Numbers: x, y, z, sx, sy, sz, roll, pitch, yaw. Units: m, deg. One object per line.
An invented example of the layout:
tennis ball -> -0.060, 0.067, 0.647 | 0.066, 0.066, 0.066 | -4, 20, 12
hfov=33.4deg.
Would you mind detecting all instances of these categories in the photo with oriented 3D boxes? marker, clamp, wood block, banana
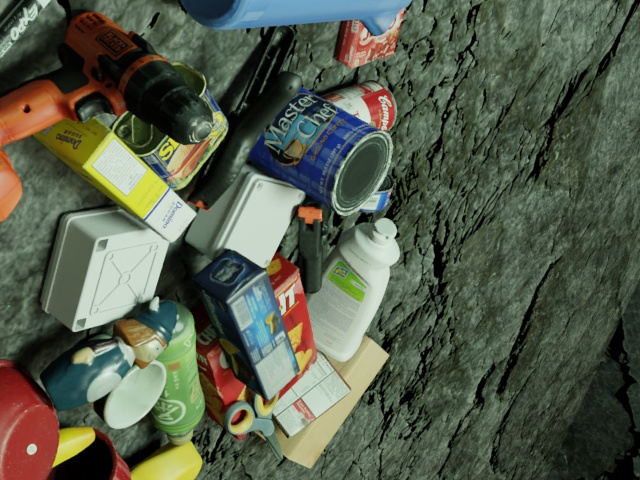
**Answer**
marker -> -0.240, -0.178, 0.855 | 0.121, 0.020, 0.020 | -52, 152, -9
clamp -> -0.076, -0.114, 1.092 | 0.210, 0.036, 0.164 | -58, -163, 16
clamp -> -0.009, 0.002, 1.306 | 0.171, 0.039, 0.120 | 49, 42, -80
wood block -> -0.002, 0.220, 1.570 | 0.206, 0.090, 0.090 | -54, 152, -5
banana -> -0.324, 0.267, 1.136 | 0.069, 0.037, 0.197 | 46, 70, -28

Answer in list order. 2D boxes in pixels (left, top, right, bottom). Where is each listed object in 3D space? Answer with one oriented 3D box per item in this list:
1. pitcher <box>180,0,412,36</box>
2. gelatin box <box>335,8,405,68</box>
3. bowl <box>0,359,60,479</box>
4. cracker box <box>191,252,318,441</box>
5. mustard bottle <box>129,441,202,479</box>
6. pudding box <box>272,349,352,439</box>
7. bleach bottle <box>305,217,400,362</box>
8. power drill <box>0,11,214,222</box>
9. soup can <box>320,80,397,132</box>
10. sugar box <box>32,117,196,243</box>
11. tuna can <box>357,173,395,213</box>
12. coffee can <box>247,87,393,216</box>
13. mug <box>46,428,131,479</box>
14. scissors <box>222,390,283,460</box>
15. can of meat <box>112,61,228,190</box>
pitcher -> -0.021, -0.276, 1.010 | 0.242, 0.149, 0.145 | -20, 150, -45
gelatin box -> 0.060, -0.248, 1.255 | 0.089, 0.030, 0.073 | -26, 139, -46
bowl -> -0.304, 0.201, 1.044 | 0.162, 0.055, 0.162 | 10, 90, -68
cracker box -> -0.087, 0.135, 1.365 | 0.164, 0.072, 0.214 | -44, 149, -24
mustard bottle -> -0.238, 0.310, 1.300 | 0.191, 0.058, 0.096 | -24, 170, -46
pudding box -> -0.026, 0.209, 1.490 | 0.113, 0.090, 0.039 | -37, 176, -10
bleach bottle -> 0.047, 0.059, 1.395 | 0.068, 0.102, 0.251 | -55, 177, -40
power drill -> -0.199, -0.094, 0.851 | 0.187, 0.185, 0.057 | -35, 142, -20
soup can -> 0.035, -0.148, 1.277 | 0.102, 0.069, 0.068 | -26, 139, -44
sugar box -> -0.190, -0.063, 0.974 | 0.048, 0.093, 0.176 | -52, 151, -9
tuna can -> 0.049, -0.070, 1.360 | 0.085, 0.086, 0.034 | -22, 137, -48
coffee can -> -0.006, -0.104, 1.177 | 0.102, 0.140, 0.103 | -39, 147, -32
mug -> -0.270, 0.275, 1.199 | 0.117, 0.093, 0.081 | -43, 154, -14
scissors -> -0.085, 0.252, 1.393 | 0.096, 0.016, 0.202 | -31, 142, -31
can of meat -> -0.143, -0.109, 1.044 | 0.102, 0.057, 0.084 | -52, 154, -11
